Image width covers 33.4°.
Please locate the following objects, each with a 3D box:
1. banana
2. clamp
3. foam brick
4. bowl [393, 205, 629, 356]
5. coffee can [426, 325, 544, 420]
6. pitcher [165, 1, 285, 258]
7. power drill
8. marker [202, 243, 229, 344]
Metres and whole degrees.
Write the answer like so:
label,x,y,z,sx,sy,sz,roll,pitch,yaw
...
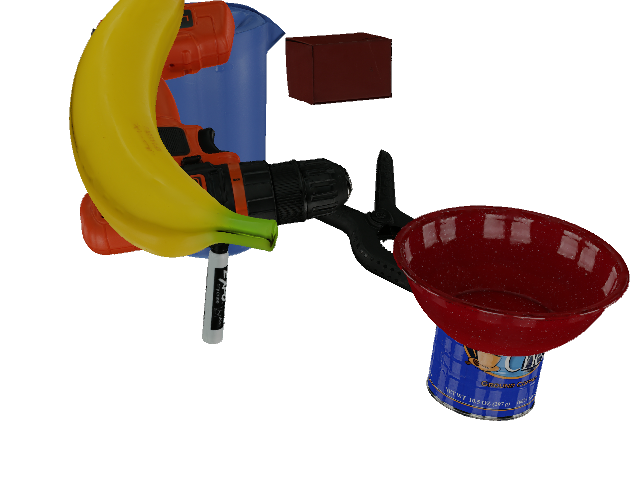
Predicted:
label,x,y,z,sx,sy,sz,roll,pitch,yaw
banana,-0.076,-0.055,0.470,0.069,0.037,0.198,-6,46,-18
clamp,0.053,-0.017,1.212,0.164,0.210,0.036,-14,-38,-24
foam brick,0.016,-0.147,0.908,0.078,0.051,0.053,-9,20,-25
bowl,0.129,0.034,0.746,0.162,0.055,0.162,2,28,-1
coffee can,0.157,0.077,0.971,0.103,0.140,0.103,6,23,-3
pitcher,-0.125,-0.108,1.067,0.149,0.243,0.144,13,29,26
power drill,-0.083,-0.082,0.755,0.184,0.188,0.057,-9,-31,-8
marker,-0.091,0.036,0.938,0.020,0.121,0.020,6,28,-3
